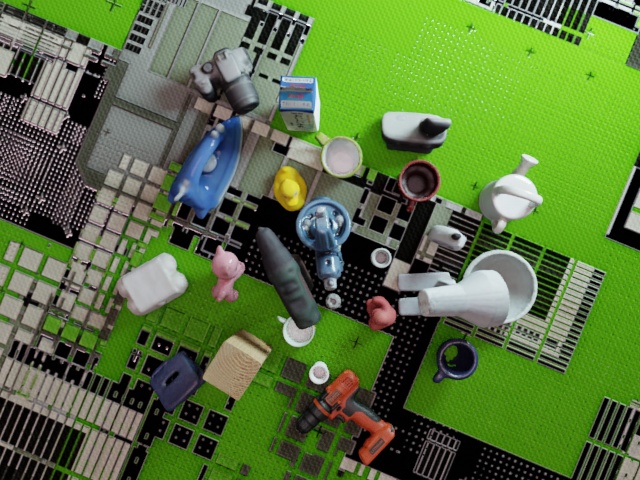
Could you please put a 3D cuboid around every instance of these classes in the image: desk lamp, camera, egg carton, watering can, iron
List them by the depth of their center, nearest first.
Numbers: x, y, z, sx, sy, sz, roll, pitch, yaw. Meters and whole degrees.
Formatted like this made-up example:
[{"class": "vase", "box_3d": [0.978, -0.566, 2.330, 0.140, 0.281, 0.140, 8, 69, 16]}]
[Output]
[{"class": "desk lamp", "box_3d": [0.280, 0.127, 1.235, 0.203, 0.213, 0.118, -3, 89, 1]}, {"class": "watering can", "box_3d": [0.419, -0.100, 1.247, 0.101, 0.194, 0.173, 0, 89, 2]}, {"class": "iron", "box_3d": [-0.253, -0.182, 1.288, 0.118, 0.141, 0.258, 27, 90, 2]}, {"class": "camera", "box_3d": [-0.209, -0.356, 1.311, 0.143, 0.101, 0.137, -26, 88, 1]}, {"class": "egg carton", "box_3d": [-0.385, 0.104, 1.321, 0.150, 0.069, 0.107, -31, 88, 0]}]

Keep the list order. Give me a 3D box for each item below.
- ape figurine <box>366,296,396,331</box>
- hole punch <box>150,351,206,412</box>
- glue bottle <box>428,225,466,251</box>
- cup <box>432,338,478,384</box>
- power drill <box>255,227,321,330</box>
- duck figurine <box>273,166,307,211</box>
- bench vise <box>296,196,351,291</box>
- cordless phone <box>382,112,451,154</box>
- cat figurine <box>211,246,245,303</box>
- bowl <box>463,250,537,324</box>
[{"class": "ape figurine", "box_3d": [0.137, 0.171, 1.298, 0.076, 0.092, 0.078, 27, 90, 2]}, {"class": "hole punch", "box_3d": [-0.329, 0.321, 1.304, 0.108, 0.091, 0.101, -45, 88, 0]}, {"class": "glue bottle", "box_3d": [0.287, -0.005, 1.258, 0.078, 0.173, 0.037, 26, 90, 2]}, {"class": "cup", "box_3d": [0.293, 0.272, 1.292, 0.091, 0.095, 0.118, 44, 90, 2]}, {"class": "power drill", "box_3d": [-0.069, 0.080, 1.246, 0.075, 0.208, 0.230, -28, 88, 1]}, {"class": "duck figurine", "box_3d": [-0.071, -0.120, 1.311, 0.077, 0.086, 0.105, -14, 89, 1]}, {"class": "bench vise", "box_3d": [0.022, 0.000, 1.240, 0.121, 0.219, 0.207, -25, 88, 1]}, {"class": "cordless phone", "box_3d": [0.212, -0.253, 1.258, 0.147, 0.185, 0.094, 2, 89, 1]}, {"class": "cat figurine", "box_3d": [-0.215, 0.079, 1.294, 0.067, 0.117, 0.128, 11, 89, 2]}, {"class": "bowl", "box_3d": [0.400, 0.105, 1.303, 0.167, 0.074, 0.167, 0, 89, 1]}]
